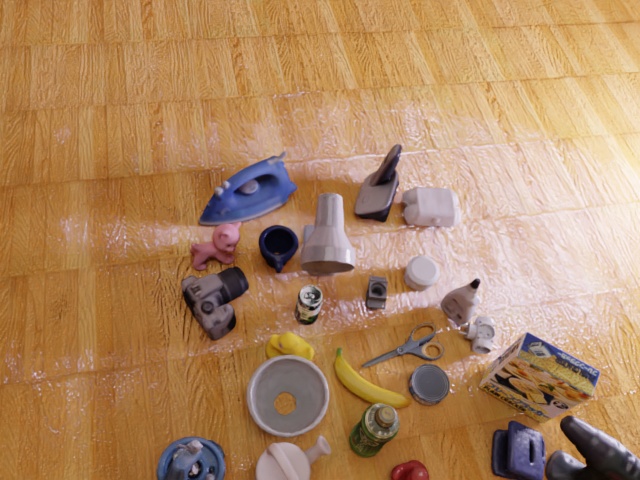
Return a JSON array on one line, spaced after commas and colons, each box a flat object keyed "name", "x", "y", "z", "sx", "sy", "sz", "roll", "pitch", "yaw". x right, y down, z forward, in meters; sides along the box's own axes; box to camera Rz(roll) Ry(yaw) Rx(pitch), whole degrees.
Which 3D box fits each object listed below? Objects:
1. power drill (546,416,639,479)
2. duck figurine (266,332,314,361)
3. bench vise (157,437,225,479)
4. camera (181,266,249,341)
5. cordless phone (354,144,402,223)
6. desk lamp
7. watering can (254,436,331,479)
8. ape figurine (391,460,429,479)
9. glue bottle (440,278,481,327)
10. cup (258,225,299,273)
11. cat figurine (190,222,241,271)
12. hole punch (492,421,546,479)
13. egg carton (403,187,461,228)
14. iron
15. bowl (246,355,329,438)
[{"name": "power drill", "x": 0.533, "y": 0.441, "z": 1.117, "sx": 0.229, "sy": 0.208, "sz": 0.076, "roll": 32, "pitch": 60, "yaw": 11}, {"name": "duck figurine", "x": -0.063, "y": 0.230, "z": 1.229, "sx": 0.104, "sy": 0.086, "sz": 0.077, "roll": 14, "pitch": 58, "yaw": 0}, {"name": "bench vise", "x": -0.242, "y": 0.435, "z": 1.002, "sx": 0.121, "sy": 0.220, "sz": 0.207, "roll": 19, "pitch": 59, "yaw": 4}, {"name": "camera", "x": -0.220, "y": 0.122, "z": 1.262, "sx": 0.137, "sy": 0.101, "sz": 0.143, "roll": -29, "pitch": 67, "yaw": -23}, {"name": "cordless phone", "x": 0.153, "y": -0.144, "z": 1.426, "sx": 0.094, "sy": 0.185, "sz": 0.147, "roll": 16, "pitch": 58, "yaw": 2}, {"name": "desk lamp", "x": 0.012, "y": 0.005, "z": 1.300, "sx": 0.118, "sy": 0.213, "sz": 0.203, "roll": 3, "pitch": 59, "yaw": -6}, {"name": "watering can", "x": -0.063, "y": 0.420, "z": 1.052, "sx": 0.100, "sy": 0.194, "sz": 0.173, "roll": 35, "pitch": 61, "yaw": 13}, {"name": "ape figurine", "x": 0.184, "y": 0.466, "z": 1.121, "sx": 0.076, "sy": 0.092, "sz": 0.077, "roll": -35, "pitch": 69, "yaw": -25}, {"name": "glue bottle", "x": 0.329, "y": 0.131, "z": 1.294, "sx": 0.037, "sy": 0.173, "sz": 0.078, "roll": -30, "pitch": 67, "yaw": -23}, {"name": "cup", "x": -0.098, "y": 0.037, "z": 1.334, "sx": 0.092, "sy": 0.095, "sz": 0.117, "roll": 0, "pitch": 59, "yaw": -8}, {"name": "cat figurine", "x": -0.237, "y": 0.006, "z": 1.319, "sx": 0.128, "sy": 0.118, "sz": 0.067, "roll": -15, "pitch": 62, "yaw": -16}, {"name": "hole punch", "x": 0.415, "y": 0.434, "z": 1.173, "sx": 0.101, "sy": 0.091, "sz": 0.108, "roll": 13, "pitch": 58, "yaw": 0}, {"name": "egg carton", "x": 0.287, "y": -0.082, "z": 1.477, "sx": 0.150, "sy": 0.069, "sz": 0.107, "roll": 2, "pitch": 59, "yaw": -7}, {"name": "iron", "x": -0.182, "y": -0.128, "z": 1.394, "sx": 0.259, "sy": 0.141, "sz": 0.118, "roll": -29, "pitch": 67, "yaw": -23}, {"name": "bowl", "x": -0.067, "y": 0.327, "z": 1.177, "sx": 0.167, "sy": 0.075, "sz": 0.167, "roll": 4, "pitch": 59, "yaw": -6}]
